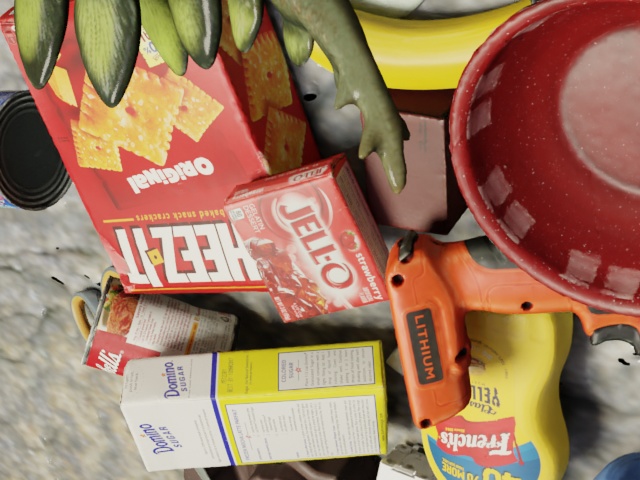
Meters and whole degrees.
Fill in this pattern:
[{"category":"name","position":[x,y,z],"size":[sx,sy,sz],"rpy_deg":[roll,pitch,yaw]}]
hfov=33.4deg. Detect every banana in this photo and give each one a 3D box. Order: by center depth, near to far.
[{"category":"banana","position":[0.064,-0.111,0.570],"size":[0.198,0.037,0.069],"rpy_deg":[6,143,20]}]

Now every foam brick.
[{"category":"foam brick","position":[0.059,-0.051,0.616],"size":[0.053,0.051,0.078],"rpy_deg":[13,127,24]}]

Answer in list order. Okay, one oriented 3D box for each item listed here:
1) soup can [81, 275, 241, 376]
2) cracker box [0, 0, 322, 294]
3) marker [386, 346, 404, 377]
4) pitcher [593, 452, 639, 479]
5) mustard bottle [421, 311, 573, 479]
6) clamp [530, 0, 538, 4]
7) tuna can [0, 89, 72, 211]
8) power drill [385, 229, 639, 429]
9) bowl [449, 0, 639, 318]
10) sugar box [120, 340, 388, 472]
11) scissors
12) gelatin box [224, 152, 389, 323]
[{"category":"soup can","position":[-0.116,0.073,0.783],"size":[0.102,0.068,0.069],"rpy_deg":[18,133,-9]},{"category":"cracker box","position":[-0.092,-0.069,0.687],"size":[0.164,0.072,0.213],"rpy_deg":[-2,120,34]},{"category":"marker","position":[0.098,0.114,0.729],"size":[0.121,0.020,0.020],"rpy_deg":[39,133,4]},{"category":"pitcher","position":[0.188,0.257,0.701],"size":[0.149,0.145,0.243],"rpy_deg":[6,132,-20]},{"category":"mustard bottle","position":[0.109,0.114,0.675],"size":[0.096,0.058,0.192],"rpy_deg":[11,118,32]},{"category":"clamp","position":[0.109,-0.170,0.461],"size":[0.210,0.164,0.036],"rpy_deg":[-53,43,10]},{"category":"tuna can","position":[-0.213,-0.064,0.759],"size":[0.034,0.086,0.086],"rpy_deg":[5,123,31]},{"category":"power drill","position":[0.138,0.050,0.573],"size":[0.188,0.057,0.184],"rpy_deg":[-11,102,11]},{"category":"bowl","position":[0.142,-0.045,0.476],"size":[0.162,0.055,0.162],"rpy_deg":[18,130,22]},{"category":"sugar box","position":[-0.042,0.116,0.740],"size":[0.176,0.048,0.093],"rpy_deg":[-2,139,4]},{"category":"scissors","position":[-0.127,0.100,0.830],"size":[0.202,0.016,0.096],"rpy_deg":[44,126,23]},{"category":"gelatin box","position":[-0.004,0.001,0.625],"size":[0.073,0.030,0.089],"rpy_deg":[-14,116,25]}]
